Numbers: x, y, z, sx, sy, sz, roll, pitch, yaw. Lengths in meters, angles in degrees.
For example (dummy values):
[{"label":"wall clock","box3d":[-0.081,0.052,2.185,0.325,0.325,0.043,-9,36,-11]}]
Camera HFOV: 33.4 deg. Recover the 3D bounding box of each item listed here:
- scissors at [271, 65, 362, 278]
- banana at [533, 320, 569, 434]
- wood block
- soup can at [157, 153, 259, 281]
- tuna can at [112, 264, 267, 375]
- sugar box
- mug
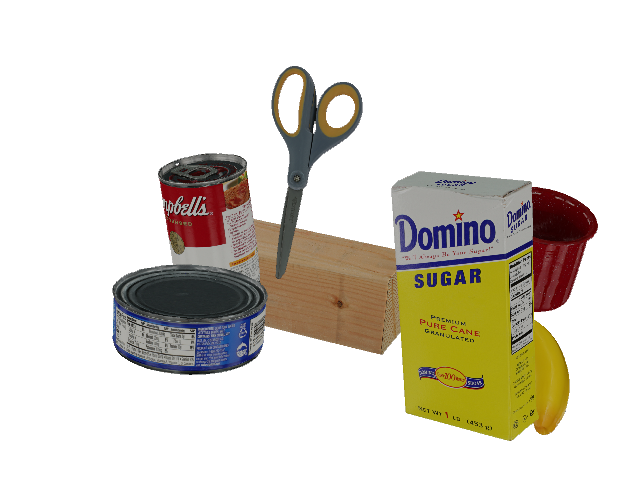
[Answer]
[{"label":"scissors","box3d":[-0.003,-0.067,1.016,0.096,0.202,0.016,-5,-3,5]},{"label":"banana","box3d":[0.226,0.130,1.137,0.069,0.037,0.198,-26,34,1]},{"label":"wood block","box3d":[-0.012,0.048,1.179,0.206,0.091,0.090,13,24,19]},{"label":"soup can","box3d":[-0.085,-0.009,0.826,0.068,0.102,0.068,-5,23,2]},{"label":"tuna can","box3d":[-0.073,0.043,0.596,0.086,0.034,0.086,4,17,-1]},{"label":"sugar box","box3d":[0.101,0.044,0.745,0.094,0.176,0.048,8,23,39]},{"label":"mug","box3d":[0.186,0.004,0.967,0.093,0.081,0.117,-14,39,-28]}]
